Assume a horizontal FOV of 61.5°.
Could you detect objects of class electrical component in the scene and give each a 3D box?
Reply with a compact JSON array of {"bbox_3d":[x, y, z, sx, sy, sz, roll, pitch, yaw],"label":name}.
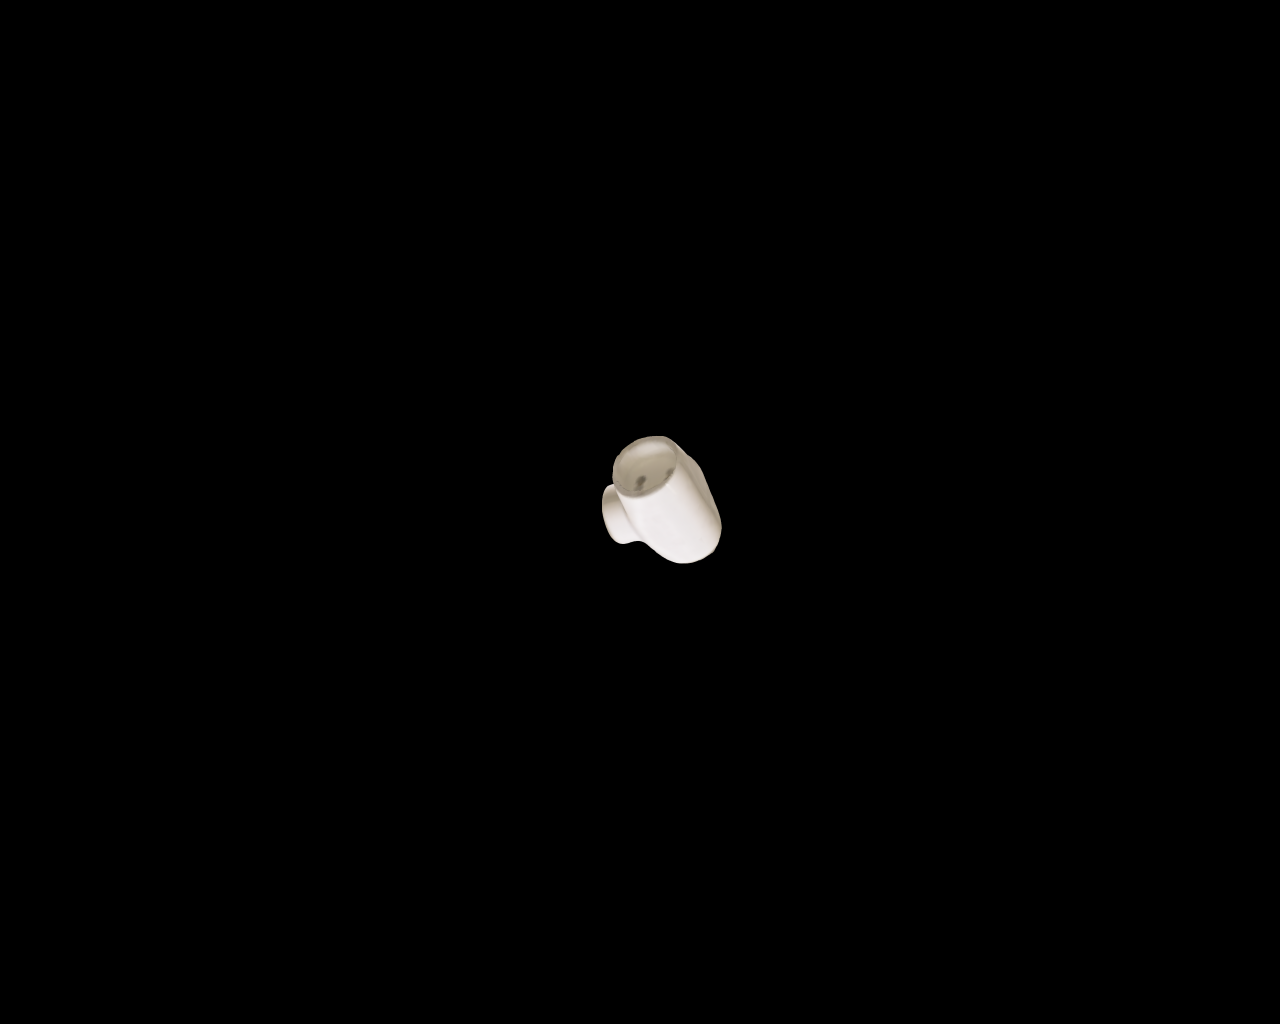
[{"bbox_3d":[0.001,-0.003,0.650,0.079,0.044,0.077,-13,-38,18],"label":"electrical component"}]
